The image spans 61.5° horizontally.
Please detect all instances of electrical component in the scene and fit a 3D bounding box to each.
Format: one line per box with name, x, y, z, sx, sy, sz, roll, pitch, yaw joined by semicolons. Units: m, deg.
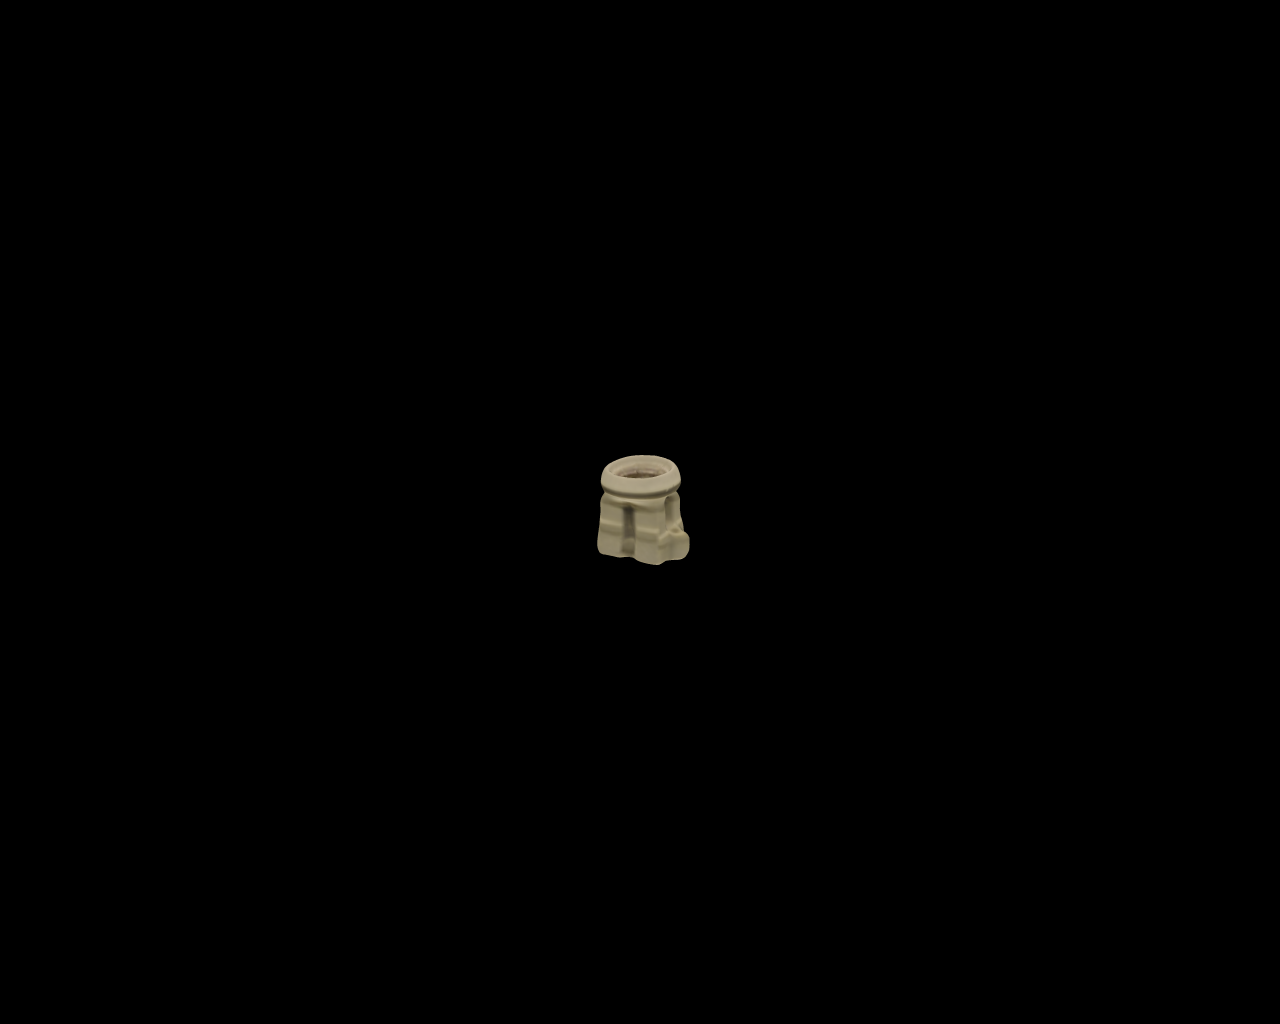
electrical component;0.001;-0.003;0.650;0.066;0.055;0.048;10;24;22
